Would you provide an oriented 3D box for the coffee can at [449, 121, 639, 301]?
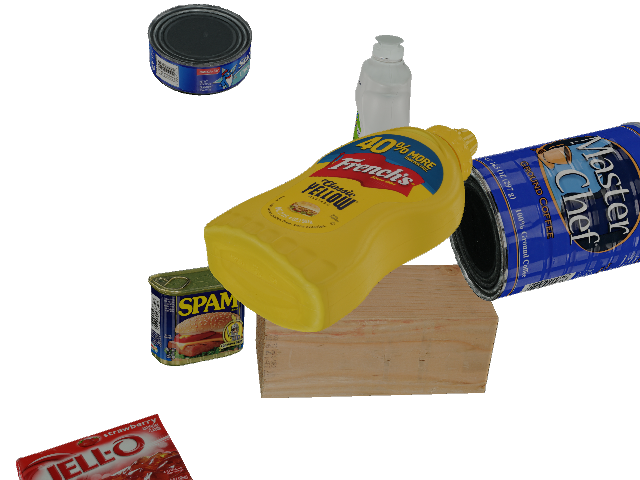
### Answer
[{"bbox_3d":[0.173,-0.022,0.770,0.140,0.103,0.103,-13,3,-12],"label":"coffee can"}]

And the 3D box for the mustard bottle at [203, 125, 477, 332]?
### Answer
[{"bbox_3d":[0.030,-0.021,0.640,0.096,0.058,0.191,25,45,38],"label":"mustard bottle"}]

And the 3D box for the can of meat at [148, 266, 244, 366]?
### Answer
[{"bbox_3d":[-0.127,0.078,1.110,0.101,0.084,0.058,-8,20,-32],"label":"can of meat"}]

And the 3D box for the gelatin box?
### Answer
[{"bbox_3d":[-0.123,0.141,0.613,0.089,0.030,0.073,-15,27,-19],"label":"gelatin box"}]

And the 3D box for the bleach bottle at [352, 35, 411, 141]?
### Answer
[{"bbox_3d":[0.060,-0.084,1.105,0.068,0.251,0.102,0,28,-8],"label":"bleach bottle"}]

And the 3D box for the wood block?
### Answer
[{"bbox_3d":[0.046,0.083,0.982,0.206,0.090,0.091,0,31,-7],"label":"wood block"}]

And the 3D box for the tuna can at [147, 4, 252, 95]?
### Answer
[{"bbox_3d":[-0.100,-0.159,0.889,0.086,0.086,0.034,0,-44,-7],"label":"tuna can"}]
